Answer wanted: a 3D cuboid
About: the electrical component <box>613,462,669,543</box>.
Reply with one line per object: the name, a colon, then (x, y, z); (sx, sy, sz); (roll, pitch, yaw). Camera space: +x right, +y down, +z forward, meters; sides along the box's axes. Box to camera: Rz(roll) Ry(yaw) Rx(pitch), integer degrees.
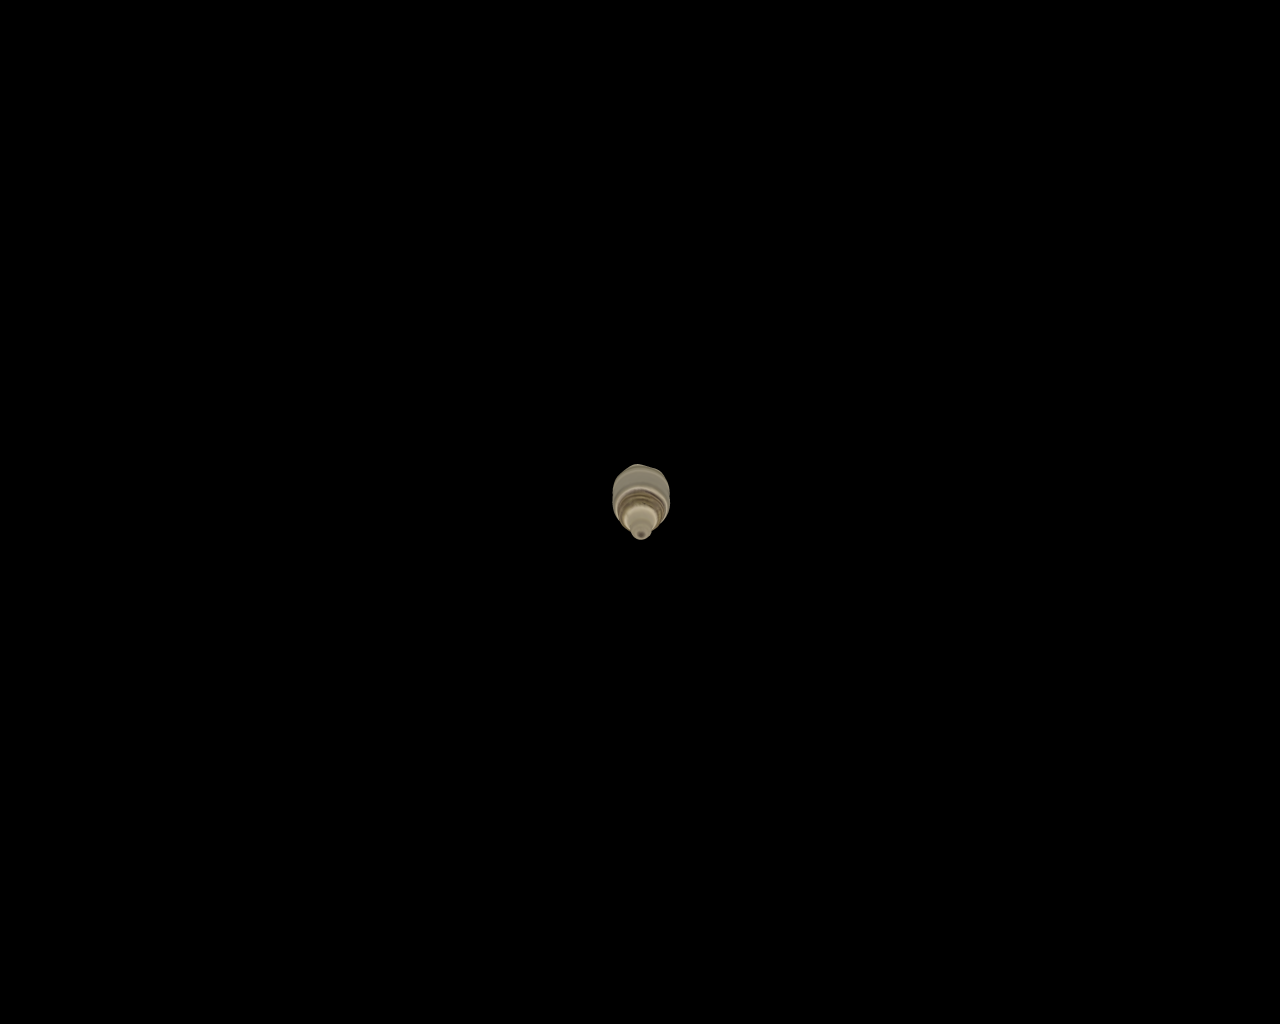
electrical component: (0.001, -0.003, 0.650); (0.035, 0.035, 0.061); (0, 32, 0)
